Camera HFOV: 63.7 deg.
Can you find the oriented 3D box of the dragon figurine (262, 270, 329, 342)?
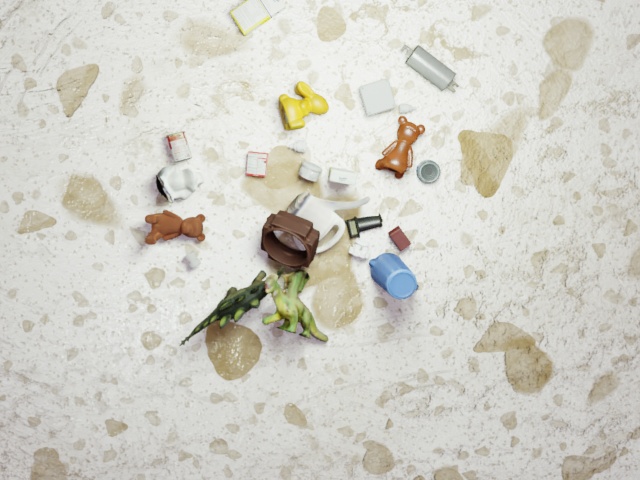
[{"bbox_3d":[-0.078,0.232,1.917,0.122,0.406,0.246,1,73,39],"label":"dragon figurine"}]

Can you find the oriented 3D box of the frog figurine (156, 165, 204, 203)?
[{"bbox_3d":[-0.514,-0.217,1.892,0.161,0.121,0.137,-32,92,-29],"label":"frog figurine"}]

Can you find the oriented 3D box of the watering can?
[{"bbox_3d":[0.006,-0.094,1.873,0.223,0.106,0.342,39,118,-8],"label":"watering can"}]
